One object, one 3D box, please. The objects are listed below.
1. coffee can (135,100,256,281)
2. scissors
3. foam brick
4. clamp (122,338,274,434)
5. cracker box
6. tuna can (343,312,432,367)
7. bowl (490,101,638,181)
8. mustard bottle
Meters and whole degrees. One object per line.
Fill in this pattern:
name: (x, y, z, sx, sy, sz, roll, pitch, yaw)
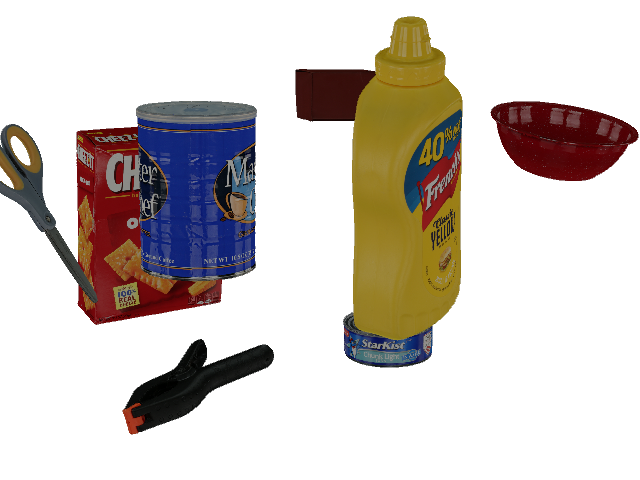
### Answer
coffee can: (-0.107, -0.046, 0.926, 0.103, 0.140, 0.103, 1, 14, 0)
scissors: (-0.276, -0.036, 1.075, 0.016, 0.201, 0.096, -24, 28, 26)
foam brick: (0.018, -0.151, 1.111, 0.078, 0.051, 0.053, -3, 13, -18)
clamp: (-0.131, 0.149, 1.118, 0.120, 0.039, 0.171, -11, 19, 36)
cracker box: (-0.194, -0.021, 1.234, 0.163, 0.214, 0.072, -8, 24, -30)
tuna can: (0.064, 0.092, 1.017, 0.086, 0.034, 0.086, -1, 13, 0)
bowl: (0.265, -0.107, 1.182, 0.162, 0.055, 0.162, 5, 23, -3)
mustard bottle: (0.054, -0.041, 0.655, 0.058, 0.192, 0.096, 15, 32, 30)
